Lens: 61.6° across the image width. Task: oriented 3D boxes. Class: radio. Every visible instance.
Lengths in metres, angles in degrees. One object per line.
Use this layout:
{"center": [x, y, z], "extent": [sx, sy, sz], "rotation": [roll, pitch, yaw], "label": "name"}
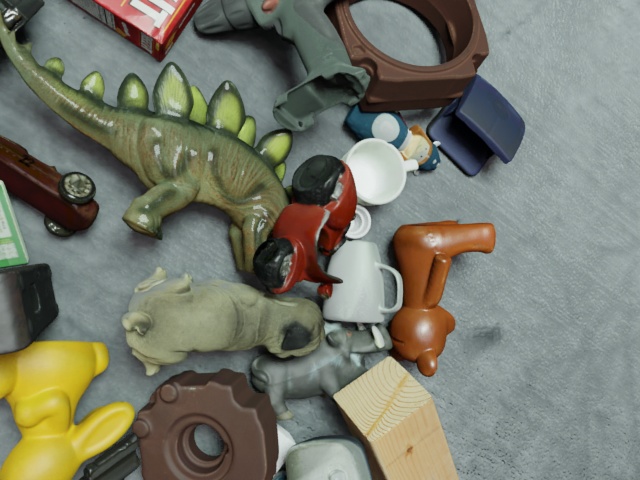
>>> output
{"center": [-0.344, 0.068, 0.528], "extent": [0.131, 0.230, 0.073], "rotation": [-10, 95, -19], "label": "radio"}

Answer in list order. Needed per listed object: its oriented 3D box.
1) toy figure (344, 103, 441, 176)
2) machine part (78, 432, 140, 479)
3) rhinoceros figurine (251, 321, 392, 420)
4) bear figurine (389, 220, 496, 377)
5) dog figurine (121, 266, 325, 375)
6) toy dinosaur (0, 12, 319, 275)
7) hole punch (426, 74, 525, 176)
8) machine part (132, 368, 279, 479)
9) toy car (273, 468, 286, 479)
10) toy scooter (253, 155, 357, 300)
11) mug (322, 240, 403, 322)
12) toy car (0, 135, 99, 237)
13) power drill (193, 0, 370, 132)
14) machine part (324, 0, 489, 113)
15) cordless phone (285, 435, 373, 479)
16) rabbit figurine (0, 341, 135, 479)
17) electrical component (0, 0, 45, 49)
{"center": [0.107, -0.140, 0.749], "extent": [0.154, 0.058, 0.064], "rotation": [29, 126, -14], "label": "toy figure"}
{"center": [-0.247, 0.284, 0.613], "extent": [0.039, 0.084, 0.138], "rotation": [30, 116, 12], "label": "machine part"}
{"center": [0.004, 0.162, 0.706], "extent": [0.190, 0.073, 0.112], "rotation": [-14, 93, -14], "label": "rhinoceros figurine"}
{"center": [0.157, 0.074, 0.729], "extent": [0.132, 0.120, 0.195], "rotation": [-5, 93, -19], "label": "bear figurine"}
{"center": [-0.100, 0.093, 0.604], "extent": [0.191, 0.172, 0.121], "rotation": [2, 99, 15], "label": "dog figurine"}
{"center": [-0.157, -0.091, 0.631], "extent": [0.471, 0.105, 0.198], "rotation": [25, 79, -30], "label": "toy dinosaur"}
{"center": [0.235, -0.169, 0.770], "extent": [0.142, 0.092, 0.116], "rotation": [40, 76, -9], "label": "hole punch"}
{"center": [-0.135, 0.241, 0.642], "extent": [0.179, 0.056, 0.179], "rotation": [1, 93, 11], "label": "machine part"}
{"center": [-0.028, 0.382, 0.681], "extent": [0.109, 0.103, 0.161], "rotation": [7, 86, -15], "label": "toy car"}
{"center": [-0.001, -0.002, 0.643], "extent": [0.135, 0.075, 0.184], "rotation": [51, 59, -44], "label": "toy scooter"}
{"center": [0.055, 0.053, 0.707], "extent": [0.080, 0.110, 0.107], "rotation": [6, 83, -54], "label": "mug"}
{"center": [-0.342, -0.081, 0.605], "extent": [0.202, 0.089, 0.053], "rotation": [35, 48, -11], "label": "toy car"}
{"center": [-0.038, -0.235, 0.633], "extent": [0.232, 0.086, 0.207], "rotation": [-21, 65, 18], "label": "power drill"}
{"center": [0.107, -0.277, 0.707], "extent": [0.201, 0.087, 0.201], "rotation": [-7, 76, -16], "label": "machine part"}
{"center": [-0.029, 0.306, 0.598], "extent": [0.184, 0.089, 0.146], "rotation": [-9, 84, -21], "label": "cordless phone"}
{"center": [-0.301, 0.201, 0.598], "extent": [0.162, 0.122, 0.173], "rotation": [13, 64, -37], "label": "rabbit figurine"}
{"center": [-0.361, -0.253, 0.581], "extent": [0.134, 0.115, 0.058], "rotation": [-51, 138, -7], "label": "electrical component"}
